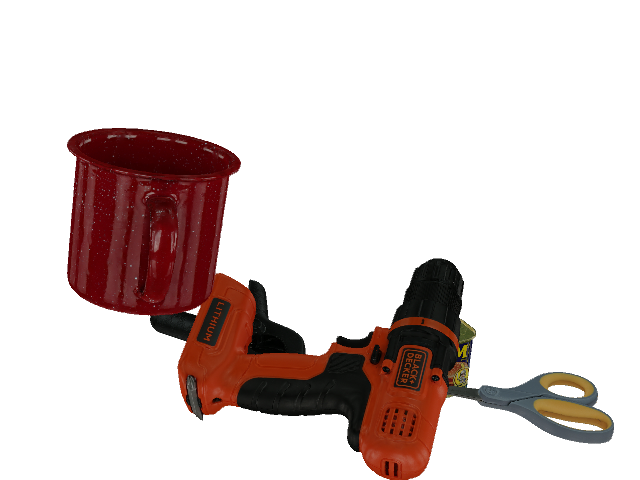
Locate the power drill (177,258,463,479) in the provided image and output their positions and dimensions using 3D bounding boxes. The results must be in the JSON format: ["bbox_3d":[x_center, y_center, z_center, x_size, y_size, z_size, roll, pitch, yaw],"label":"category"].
[{"bbox_3d":[0.004,0.074,0.768,0.188,0.057,0.184,7,46,14],"label":"power drill"}]

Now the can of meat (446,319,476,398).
[{"bbox_3d":[0.139,0.151,1.327,0.101,0.084,0.058,-12,29,-27],"label":"can of meat"}]

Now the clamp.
[{"bbox_3d":[-0.062,0.085,0.978,0.120,0.039,0.172,-27,41,-35],"label":"clamp"}]

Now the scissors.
[{"bbox_3d":[0.161,0.131,0.948,0.202,0.016,0.096,16,29,15],"label":"scissors"}]

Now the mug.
[{"bbox_3d":[-0.091,-0.006,0.575,0.093,0.081,0.117,3,19,-19],"label":"mug"}]
